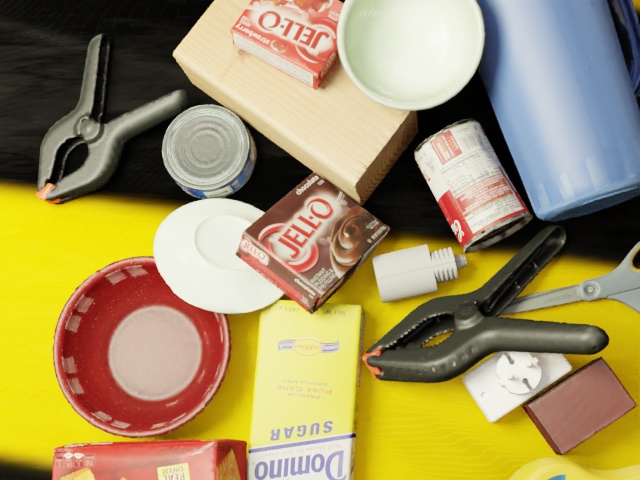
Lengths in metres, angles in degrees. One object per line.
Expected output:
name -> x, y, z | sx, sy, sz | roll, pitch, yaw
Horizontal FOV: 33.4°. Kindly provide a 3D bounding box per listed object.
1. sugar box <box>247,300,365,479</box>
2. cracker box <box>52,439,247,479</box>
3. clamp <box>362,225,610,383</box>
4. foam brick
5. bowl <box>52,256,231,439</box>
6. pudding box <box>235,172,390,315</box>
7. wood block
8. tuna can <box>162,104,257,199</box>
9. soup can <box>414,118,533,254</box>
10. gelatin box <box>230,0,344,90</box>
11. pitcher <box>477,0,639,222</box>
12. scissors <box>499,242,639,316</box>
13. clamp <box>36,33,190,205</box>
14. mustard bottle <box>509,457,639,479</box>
sugar box -> -0.012, 0.144, 0.943 | 0.093, 0.048, 0.176 | 2, 78, 8
cracker box -> -0.146, 0.278, 0.901 | 0.164, 0.072, 0.214 | -6, 78, 21
clamp -> 0.137, 0.066, 0.923 | 0.210, 0.164, 0.036 | -20, 121, 19
foam brick -> 0.221, 0.142, 0.912 | 0.078, 0.053, 0.051 | -33, 77, -1
bowl -> -0.155, 0.098, 0.962 | 0.162, 0.055, 0.162 | -1, 77, 6
pudding box -> -0.006, 0.001, 0.946 | 0.090, 0.039, 0.113 | 38, 47, 11
wood block -> -0.019, -0.133, 0.976 | 0.206, 0.090, 0.091 | 37, 86, 12
tuna can -> -0.104, -0.083, 1.004 | 0.086, 0.033, 0.086 | -1, 79, 6
soup can -> 0.135, -0.048, 0.951 | 0.068, 0.068, 0.102 | -27, 77, 1
gelatin box -> -0.021, -0.183, 0.921 | 0.089, 0.030, 0.073 | 30, 74, 10
pitcher -> 0.215, -0.147, 0.939 | 0.149, 0.144, 0.243 | -20, 81, 19
scissors -> 0.255, 0.059, 0.943 | 0.202, 0.016, 0.096 | -27, 77, 1
clamp -> -0.203, -0.102, 1.016 | 0.120, 0.039, 0.171 | 26, 88, 22
mustard bottle -> 0.208, 0.230, 0.881 | 0.191, 0.058, 0.096 | 4, 91, 0
